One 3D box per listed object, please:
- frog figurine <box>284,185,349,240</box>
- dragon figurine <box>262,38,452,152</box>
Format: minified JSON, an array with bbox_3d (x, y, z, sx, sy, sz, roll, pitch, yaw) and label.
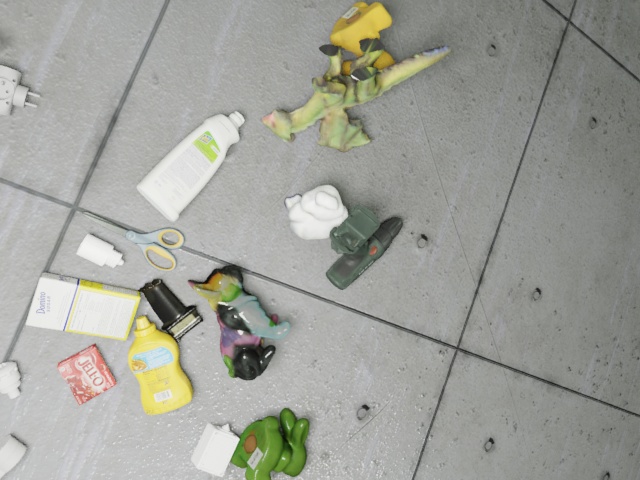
[{"bbox_3d":[0.003,-0.055,1.100,0.137,0.160,0.123,15,89,-26],"label":"frog figurine"},{"bbox_3d":[0.078,-0.296,1.121,0.411,0.237,0.125,-10,54,-12],"label":"dragon figurine"}]
